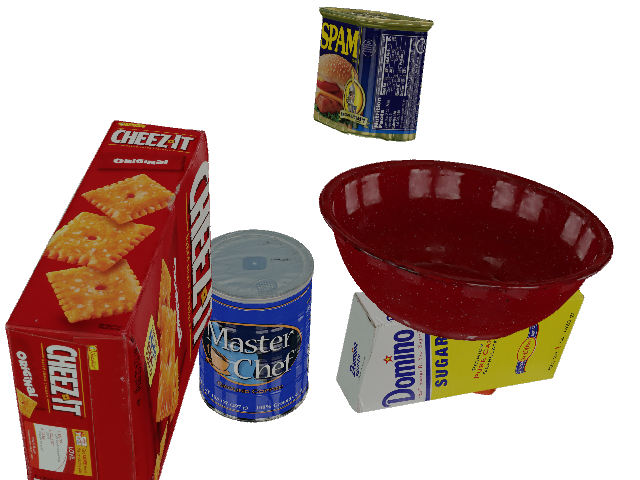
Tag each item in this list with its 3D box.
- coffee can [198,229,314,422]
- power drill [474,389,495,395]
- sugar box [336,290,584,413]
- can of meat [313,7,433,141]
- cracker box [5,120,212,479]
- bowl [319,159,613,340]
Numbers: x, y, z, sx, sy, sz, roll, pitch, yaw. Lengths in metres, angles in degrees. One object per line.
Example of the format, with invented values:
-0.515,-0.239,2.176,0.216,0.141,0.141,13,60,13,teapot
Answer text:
-0.059,0.076,0.952,0.103,0.140,0.103,2,34,-1,coffee can
0.172,0.058,1.072,0.057,0.188,0.184,17,28,18,power drill
0.105,0.075,0.812,0.176,0.093,0.048,-9,41,-22,sugar box
0.034,-0.121,0.770,0.057,0.084,0.102,-1,16,-22,can of meat
-0.117,0.050,0.652,0.072,0.164,0.213,6,35,4,cracker box
0.076,0.010,0.595,0.162,0.055,0.162,6,25,-3,bowl
